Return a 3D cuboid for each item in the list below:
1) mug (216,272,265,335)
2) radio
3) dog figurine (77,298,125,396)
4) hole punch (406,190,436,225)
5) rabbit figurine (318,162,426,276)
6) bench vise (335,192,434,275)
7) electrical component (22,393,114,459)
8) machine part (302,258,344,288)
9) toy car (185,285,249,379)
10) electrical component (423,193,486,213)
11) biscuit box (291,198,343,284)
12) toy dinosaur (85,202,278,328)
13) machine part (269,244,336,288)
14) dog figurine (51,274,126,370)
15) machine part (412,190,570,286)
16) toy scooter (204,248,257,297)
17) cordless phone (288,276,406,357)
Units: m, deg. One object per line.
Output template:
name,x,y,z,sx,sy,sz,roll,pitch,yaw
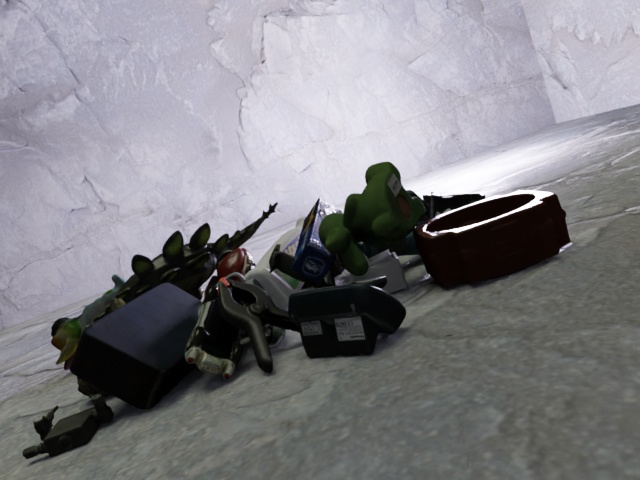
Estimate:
mug,-0.146,0.118,0.934,0.107,0.109,0.081,-32,12,3
radio,-0.246,0.150,0.810,0.073,0.131,0.229,-65,-6,18
dog figurine,-0.305,0.190,0.918,0.172,0.121,0.191,-11,28,-1
hole punch,0.206,-0.043,1.211,0.092,0.116,0.142,-54,8,-8
rabbit figurine,0.068,-0.017,0.869,0.170,0.121,0.159,-25,31,38
bench vise,0.110,0.003,1.040,0.223,0.128,0.241,-23,13,-40
electrical component,-0.329,0.241,0.706,0.102,0.045,0.078,-19,6,2
machine part,-0.021,0.059,1.204,0.179,0.056,0.179,-21,7,3
toy car,-0.149,0.132,0.793,0.056,0.073,0.202,-58,14,20
electrical component,0.307,-0.081,1.260,0.115,0.058,0.134,-1,5,-13
biscuit box,-0.002,-0.003,0.994,0.062,0.059,0.203,-54,12,26
toy dinosaur,-0.279,0.059,1.111,0.471,0.105,0.198,-36,-12,-32
machine part,-0.030,0.052,0.983,0.039,0.139,0.084,-51,31,31
dog figurine,-0.466,0.199,1.167,0.219,0.191,0.108,-54,-3,-23
machine part,0.257,-0.005,0.828,0.201,0.087,0.201,-20,9,1
toy scooter,-0.172,0.104,1.044,0.135,0.075,0.184,18,76,50
cordless phone,0.062,0.082,0.726,0.147,0.088,0.184,-14,5,40
